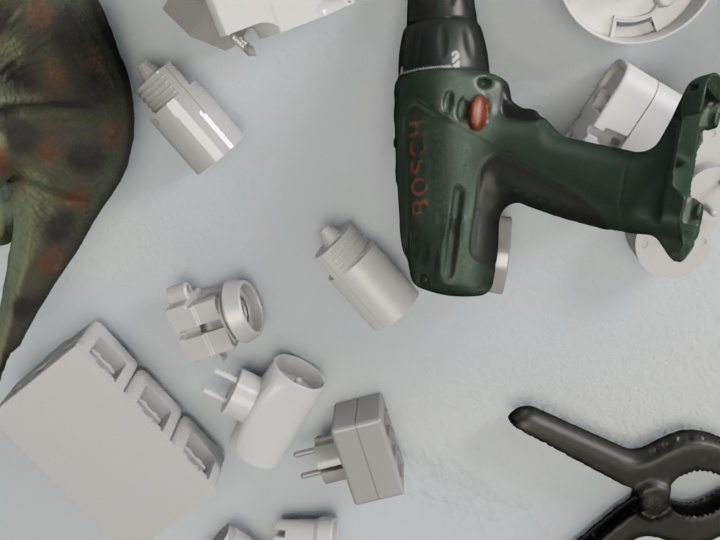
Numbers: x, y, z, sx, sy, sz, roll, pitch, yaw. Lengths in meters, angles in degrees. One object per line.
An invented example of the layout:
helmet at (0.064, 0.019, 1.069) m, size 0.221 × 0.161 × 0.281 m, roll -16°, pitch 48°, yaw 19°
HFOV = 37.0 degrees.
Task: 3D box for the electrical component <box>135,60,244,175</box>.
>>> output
electrical component at (-0.122, -0.110, 0.740) m, size 0.043 × 0.043 × 0.081 m, roll -38°, pitch 103°, yaw 13°

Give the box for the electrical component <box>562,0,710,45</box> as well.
electrical component at (0.175, -0.195, 0.689) m, size 0.099 × 0.064 × 0.099 m, roll 1°, pitch 109°, yaw 2°

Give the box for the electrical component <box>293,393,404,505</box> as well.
electrical component at (-0.011, 0.140, 0.817) m, size 0.077 × 0.047 × 0.065 m, roll -15°, pitch 107°, yaw 7°

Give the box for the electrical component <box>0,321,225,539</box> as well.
electrical component at (-0.186, 0.125, 0.810) m, size 0.089 × 0.061 × 0.150 m, roll -38°, pitch 103°, yaw 13°

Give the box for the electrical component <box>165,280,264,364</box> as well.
electrical component at (-0.104, 0.035, 0.787) m, size 0.055 × 0.048 × 0.066 m, roll -17°, pitch 107°, yaw 16°

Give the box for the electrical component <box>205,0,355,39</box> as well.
electrical component at (-0.041, -0.184, 0.656) m, size 0.089 × 0.150 × 0.061 m, roll -19°, pitch 106°, yaw 8°

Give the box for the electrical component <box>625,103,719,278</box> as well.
electrical component at (0.235, -0.056, 0.728) m, size 0.052 × 0.073 × 0.138 m, roll 26°, pitch 107°, yaw -6°

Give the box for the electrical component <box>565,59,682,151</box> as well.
electrical component at (0.177, -0.086, 0.731) m, size 0.059 × 0.053 × 0.095 m, roll 29°, pitch 107°, yaw -7°

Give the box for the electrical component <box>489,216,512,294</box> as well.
electrical component at (0.080, -0.013, 0.760) m, size 0.047 × 0.055 × 0.055 m, roll 7°, pitch 109°, yaw 4°

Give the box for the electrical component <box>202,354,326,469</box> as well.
electrical component at (-0.078, 0.098, 0.805) m, size 0.079 × 0.043 × 0.077 m, roll 27°, pitch 109°, yaw -11°

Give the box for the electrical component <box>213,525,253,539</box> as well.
electrical component at (-0.094, 0.234, 0.853) m, size 0.055 × 0.045 × 0.045 m, roll 37°, pitch 106°, yaw -9°

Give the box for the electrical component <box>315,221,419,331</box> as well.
electrical component at (0.000, 0.000, 0.772) m, size 0.043 × 0.043 × 0.081 m, roll -38°, pitch 103°, yaw 13°

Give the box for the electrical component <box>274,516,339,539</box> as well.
electrical component at (-0.042, 0.214, 0.847) m, size 0.046 × 0.040 × 0.040 m, roll 0°, pitch 108°, yaw 8°
